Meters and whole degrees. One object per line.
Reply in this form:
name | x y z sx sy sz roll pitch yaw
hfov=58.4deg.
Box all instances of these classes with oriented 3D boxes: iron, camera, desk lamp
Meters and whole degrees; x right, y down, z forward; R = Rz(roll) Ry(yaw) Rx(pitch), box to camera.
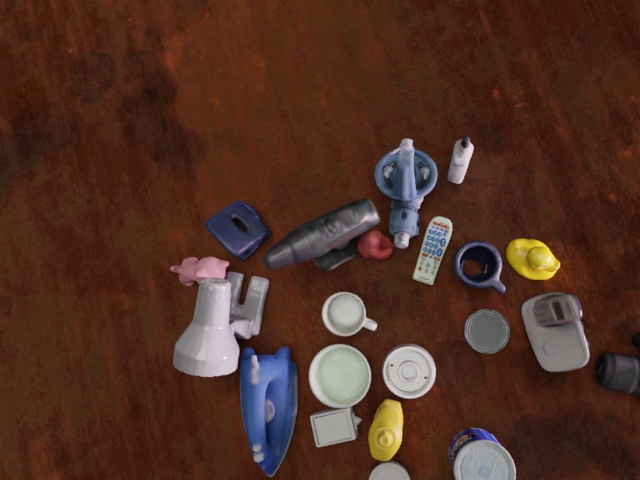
iron | -0.110 0.338 1.109 0.118 0.141 0.258 -4 80 8
camera | 0.588 0.233 1.045 0.136 0.101 0.143 9 82 10
desk lamp | -0.192 0.156 1.114 0.117 0.214 0.203 10 82 10

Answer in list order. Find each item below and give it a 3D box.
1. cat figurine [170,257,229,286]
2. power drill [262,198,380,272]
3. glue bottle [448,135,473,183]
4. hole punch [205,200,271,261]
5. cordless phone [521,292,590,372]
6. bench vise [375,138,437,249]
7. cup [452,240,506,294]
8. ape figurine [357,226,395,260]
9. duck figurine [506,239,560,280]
cat figurine | -0.245 0.066 1.185 0.127 0.118 0.067 6 82 9
power drill | 0.010 0.004 1.112 0.229 0.208 0.075 -31 77 3
glue bottle | 0.277 -0.168 1.119 0.037 0.173 0.078 14 83 11
hole punch | -0.171 -0.025 1.203 0.101 0.091 0.108 -45 77 -1
cordless phone | 0.439 0.165 1.035 0.094 0.185 0.147 -19 78 5
bench vise | 0.174 -0.097 1.099 0.121 0.220 0.207 -14 79 6
cup | 0.312 0.061 1.117 0.092 0.095 0.117 -43 77 0
ape figurine | 0.109 0.003 1.157 0.076 0.092 0.078 -16 79 6
duck figurine | 0.416 0.033 1.111 0.104 0.086 0.077 31 86 12
